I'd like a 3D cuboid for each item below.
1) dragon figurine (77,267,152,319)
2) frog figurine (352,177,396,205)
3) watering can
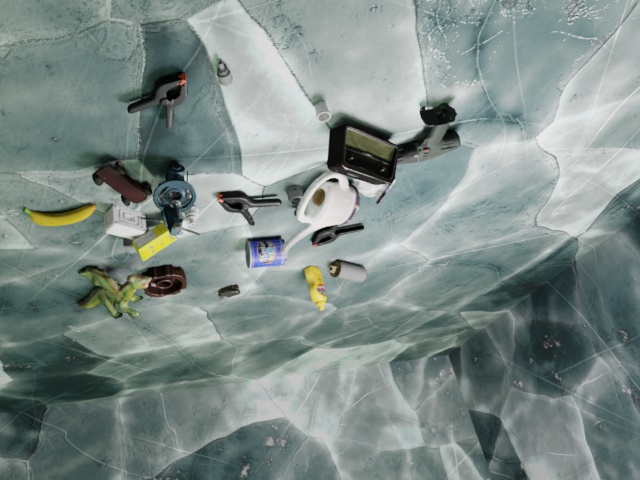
[{"bbox_3d":[-0.797,0.178,1.913,0.409,0.237,0.125,-4,41,17],"label":"dragon figurine"},{"bbox_3d":[0.158,-0.212,1.689,0.159,0.125,0.134,33,-42,-5],"label":"frog figurine"},{"bbox_3d":[0.005,-0.087,1.737,0.224,0.341,0.106,4,36,-42],"label":"watering can"}]
